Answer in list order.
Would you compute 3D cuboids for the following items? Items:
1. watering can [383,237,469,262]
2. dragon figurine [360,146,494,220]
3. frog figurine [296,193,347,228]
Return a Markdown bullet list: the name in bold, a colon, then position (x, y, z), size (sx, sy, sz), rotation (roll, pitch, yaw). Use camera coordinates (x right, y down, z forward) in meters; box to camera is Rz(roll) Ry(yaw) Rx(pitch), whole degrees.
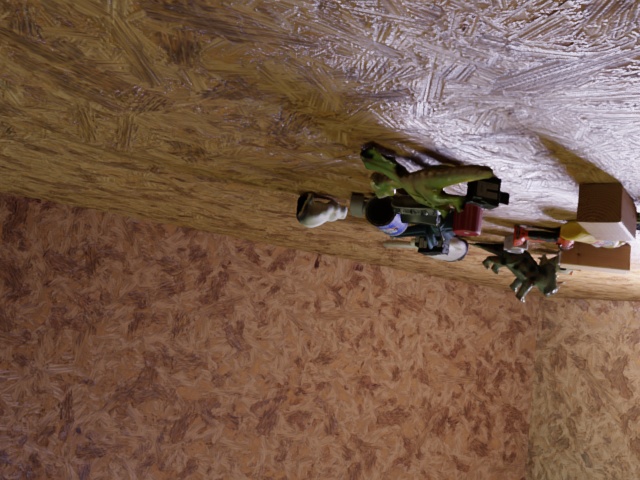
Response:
- **watering can**: position (0.439, 0.022, 2.057), size (0.223, 0.105, 0.347), rotation (15, 170, -39)
- **dragon figurine**: position (0.201, -0.145, 1.144), size (0.243, 0.123, 0.407), rotation (17, 171, -3)
- **frog figurine**: position (0.005, -0.087, 1.726), size (0.158, 0.125, 0.135), rotation (24, 147, -18)
